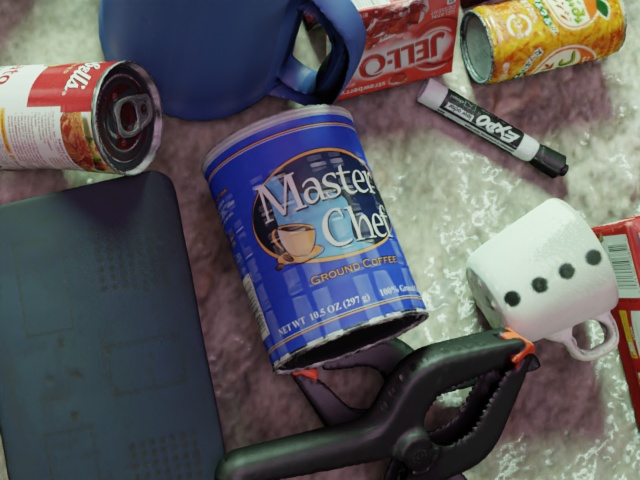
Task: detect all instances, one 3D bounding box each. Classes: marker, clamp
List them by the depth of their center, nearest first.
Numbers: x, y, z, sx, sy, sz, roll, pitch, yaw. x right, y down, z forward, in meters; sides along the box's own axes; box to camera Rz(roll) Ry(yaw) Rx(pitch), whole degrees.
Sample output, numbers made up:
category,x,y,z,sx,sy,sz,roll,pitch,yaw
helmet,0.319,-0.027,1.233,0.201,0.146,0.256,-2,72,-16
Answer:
category,x,y,z,sx,sy,sz,roll,pitch,yaw
clamp,0.056,0.139,0.677,0.210,0.036,0.164,-35,118,-10
clamp,0.059,0.120,0.722,0.171,0.039,0.120,10,81,-5
marker,0.124,-0.078,0.758,0.121,0.020,0.020,28,81,-8

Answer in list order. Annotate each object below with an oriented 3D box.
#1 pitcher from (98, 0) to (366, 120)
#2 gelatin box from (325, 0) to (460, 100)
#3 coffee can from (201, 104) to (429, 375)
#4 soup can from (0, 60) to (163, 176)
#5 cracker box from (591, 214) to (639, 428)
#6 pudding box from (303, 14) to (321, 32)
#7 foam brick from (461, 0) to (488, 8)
category,x,y,z,sx,sy,sz,roll,pitch,yaw
pitcher,-0.052,-0.158,0.610,0.149,0.243,0.145,-11,83,-12
gelatin box,0.048,-0.138,0.717,0.089,0.073,0.030,-15,51,-12
coffee can,-0.004,0.001,0.668,0.102,0.103,0.140,-17,76,-12
soup can,-0.156,-0.074,0.651,0.102,0.068,0.068,3,85,26
cracker box,0.315,0.040,0.764,0.213,0.072,0.164,-16,91,-13
pudding box,0.028,-0.205,0.735,0.113,0.039,0.090,-23,92,-12
foam brick,0.118,-0.212,0.748,0.051,0.053,0.078,-19,91,-12
